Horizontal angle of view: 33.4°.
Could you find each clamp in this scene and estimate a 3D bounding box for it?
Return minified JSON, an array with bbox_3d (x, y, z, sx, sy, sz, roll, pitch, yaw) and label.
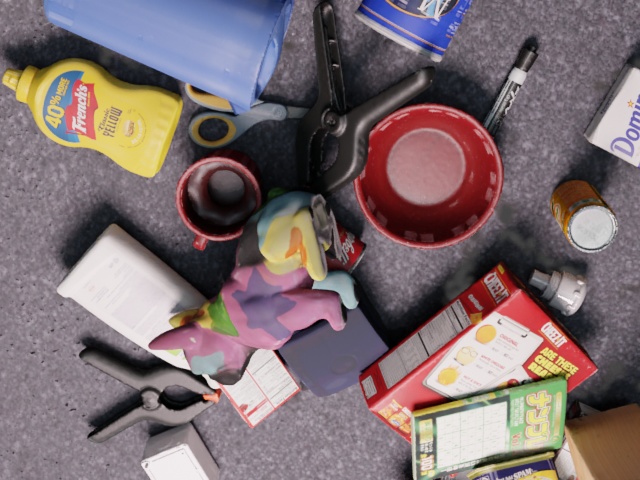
[{"bbox_3d":[-0.206,0.175,1.269,0.171,0.039,0.120,-10,111,3],"label":"clamp"},{"bbox_3d":[0.031,-0.126,1.122,0.165,0.036,0.210,32,116,34],"label":"clamp"}]

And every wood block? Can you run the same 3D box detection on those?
[{"bbox_3d":[0.332,0.262,1.134,0.091,0.206,0.090,-16,102,4],"label":"wood block"}]

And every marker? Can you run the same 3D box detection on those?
[{"bbox_3d":[0.203,-0.156,1.160,0.020,0.020,0.121,25,106,-4],"label":"marker"}]

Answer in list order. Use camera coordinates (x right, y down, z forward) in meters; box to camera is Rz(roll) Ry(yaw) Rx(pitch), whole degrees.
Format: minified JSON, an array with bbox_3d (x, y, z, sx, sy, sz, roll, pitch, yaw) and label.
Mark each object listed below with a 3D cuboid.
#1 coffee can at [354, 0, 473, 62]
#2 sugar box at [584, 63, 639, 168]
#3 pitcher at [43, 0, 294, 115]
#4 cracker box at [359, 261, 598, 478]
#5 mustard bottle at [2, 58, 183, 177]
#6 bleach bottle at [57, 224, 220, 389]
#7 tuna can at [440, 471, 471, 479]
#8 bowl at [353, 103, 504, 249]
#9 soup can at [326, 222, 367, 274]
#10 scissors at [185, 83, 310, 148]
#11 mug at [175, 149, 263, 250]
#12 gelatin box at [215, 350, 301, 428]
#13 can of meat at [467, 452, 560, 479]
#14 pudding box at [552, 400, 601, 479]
[{"bbox_3d":[0.112,-0.268,1.089,0.103,0.103,0.140,28,105,-5],"label":"coffee can"},{"bbox_3d":[0.386,-0.109,1.150,0.176,0.048,0.093,26,106,-5],"label":"sugar box"},{"bbox_3d":[-0.152,-0.244,1.099,0.243,0.145,0.149,21,82,0],"label":"pitcher"},{"bbox_3d":[0.175,0.149,1.201,0.214,0.072,0.164,-40,121,12],"label":"cracker box"},{"bbox_3d":[-0.254,-0.145,1.169,0.191,0.058,0.096,21,107,-3],"label":"mustard bottle"},{"bbox_3d":[-0.174,0.097,1.232,0.250,0.068,0.103,41,105,-11],"label":"bleach bottle"},{"bbox_3d":[0.186,0.288,1.280,0.086,0.033,0.086,1,106,3],"label":"tuna can"},{"bbox_3d":[0.117,-0.074,1.169,0.162,0.055,0.162,1,106,3],"label":"bowl"},{"bbox_3d":[-0.008,0.001,1.191,0.102,0.068,0.068,37,104,-7],"label":"soup can"},{"bbox_3d":[-0.059,-0.127,1.185,0.201,0.016,0.096,21,108,-3],"label":"scissors"},{"bbox_3d":[-0.111,-0.043,1.177,0.093,0.081,0.117,21,106,-3],"label":"mug"},{"bbox_3d":[-0.075,0.158,1.215,0.073,0.030,0.089,-39,117,-12],"label":"gelatin box"},{"bbox_3d":[0.229,0.294,1.212,0.102,0.057,0.084,-8,69,-19],"label":"can of meat"},{"bbox_3d":[0.332,0.254,1.260,0.113,0.039,0.090,25,104,-6],"label":"pudding box"}]
